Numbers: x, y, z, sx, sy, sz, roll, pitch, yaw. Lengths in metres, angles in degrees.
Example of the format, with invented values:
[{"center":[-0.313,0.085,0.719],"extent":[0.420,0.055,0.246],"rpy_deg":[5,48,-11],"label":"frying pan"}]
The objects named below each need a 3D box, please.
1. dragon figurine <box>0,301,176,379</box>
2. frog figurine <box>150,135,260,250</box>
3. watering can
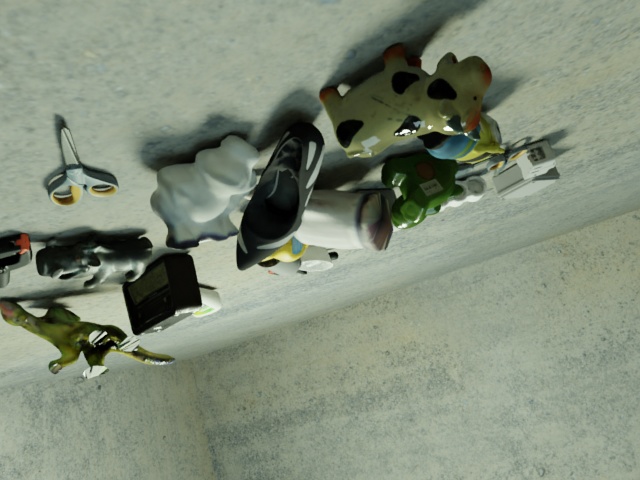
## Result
[{"center":[-0.552,0.216,1.218],"extent":[0.122,0.245,0.405],"rpy_deg":[-59,145,-2],"label":"dragon figurine"},{"center":[-0.156,-0.080,0.710],"extent":[0.137,0.125,0.156],"rpy_deg":[4,120,-32],"label":"frog figurine"},{"center":[0.003,-0.046,0.907],"extent":[0.224,0.105,0.345],"rpy_deg":[5,172,24],"label":"watering can"}]
